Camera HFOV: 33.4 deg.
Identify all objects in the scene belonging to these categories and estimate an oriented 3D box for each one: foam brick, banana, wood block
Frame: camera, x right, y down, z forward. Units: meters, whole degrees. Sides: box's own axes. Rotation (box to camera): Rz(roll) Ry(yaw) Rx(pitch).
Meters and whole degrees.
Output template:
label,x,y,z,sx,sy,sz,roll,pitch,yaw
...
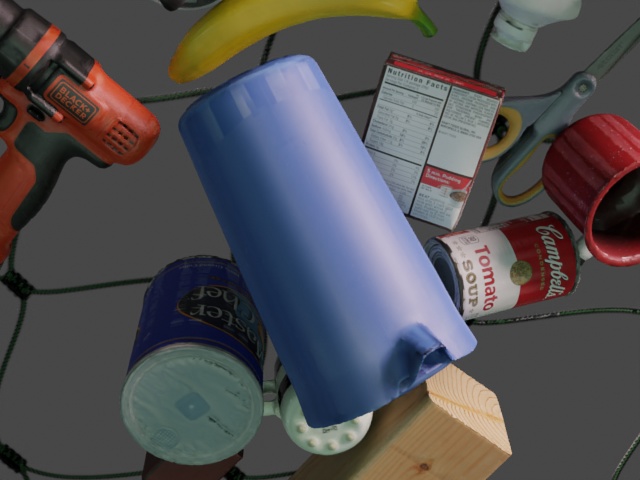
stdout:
label,x,y,z,sx,sy,sz,roll,pitch,yaw
foam brick,-0.107,0.178,0.911,0.051,0.053,0.078,38,111,-18
banana,-0.017,-0.157,0.754,0.198,0.037,0.069,-9,116,3
wood block,0.055,0.201,0.905,0.090,0.090,0.206,35,111,-16

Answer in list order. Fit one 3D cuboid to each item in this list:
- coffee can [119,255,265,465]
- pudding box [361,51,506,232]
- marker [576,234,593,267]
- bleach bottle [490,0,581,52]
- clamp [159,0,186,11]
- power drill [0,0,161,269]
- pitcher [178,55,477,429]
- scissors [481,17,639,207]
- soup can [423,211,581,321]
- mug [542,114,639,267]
label,x,y,z,sx,sy,sz,roll,pitch,yaw
coffee can,-0.093,0.088,0.816,0.103,0.140,0.103,-1,116,-1
pudding box,0.077,-0.072,0.789,0.090,0.039,0.114,19,113,6
marker,0.227,-0.012,0.842,0.020,0.020,0.121,35,111,-17
bleach bottle,0.191,-0.238,0.706,0.102,0.068,0.251,22,116,-10
clamp,-0.120,-0.263,0.672,0.165,0.036,0.210,21,91,20
power drill,-0.239,-0.077,0.777,0.184,0.057,0.188,40,109,-19
pitcher,-0.005,0.001,0.759,0.149,0.144,0.243,-26,91,23
scissors,0.173,-0.116,0.791,0.096,0.016,0.202,23,113,-12
soup can,0.136,0.021,0.813,0.102,0.069,0.068,-12,118,-17
mug,0.226,-0.047,0.783,0.117,0.081,0.093,-31,129,1
